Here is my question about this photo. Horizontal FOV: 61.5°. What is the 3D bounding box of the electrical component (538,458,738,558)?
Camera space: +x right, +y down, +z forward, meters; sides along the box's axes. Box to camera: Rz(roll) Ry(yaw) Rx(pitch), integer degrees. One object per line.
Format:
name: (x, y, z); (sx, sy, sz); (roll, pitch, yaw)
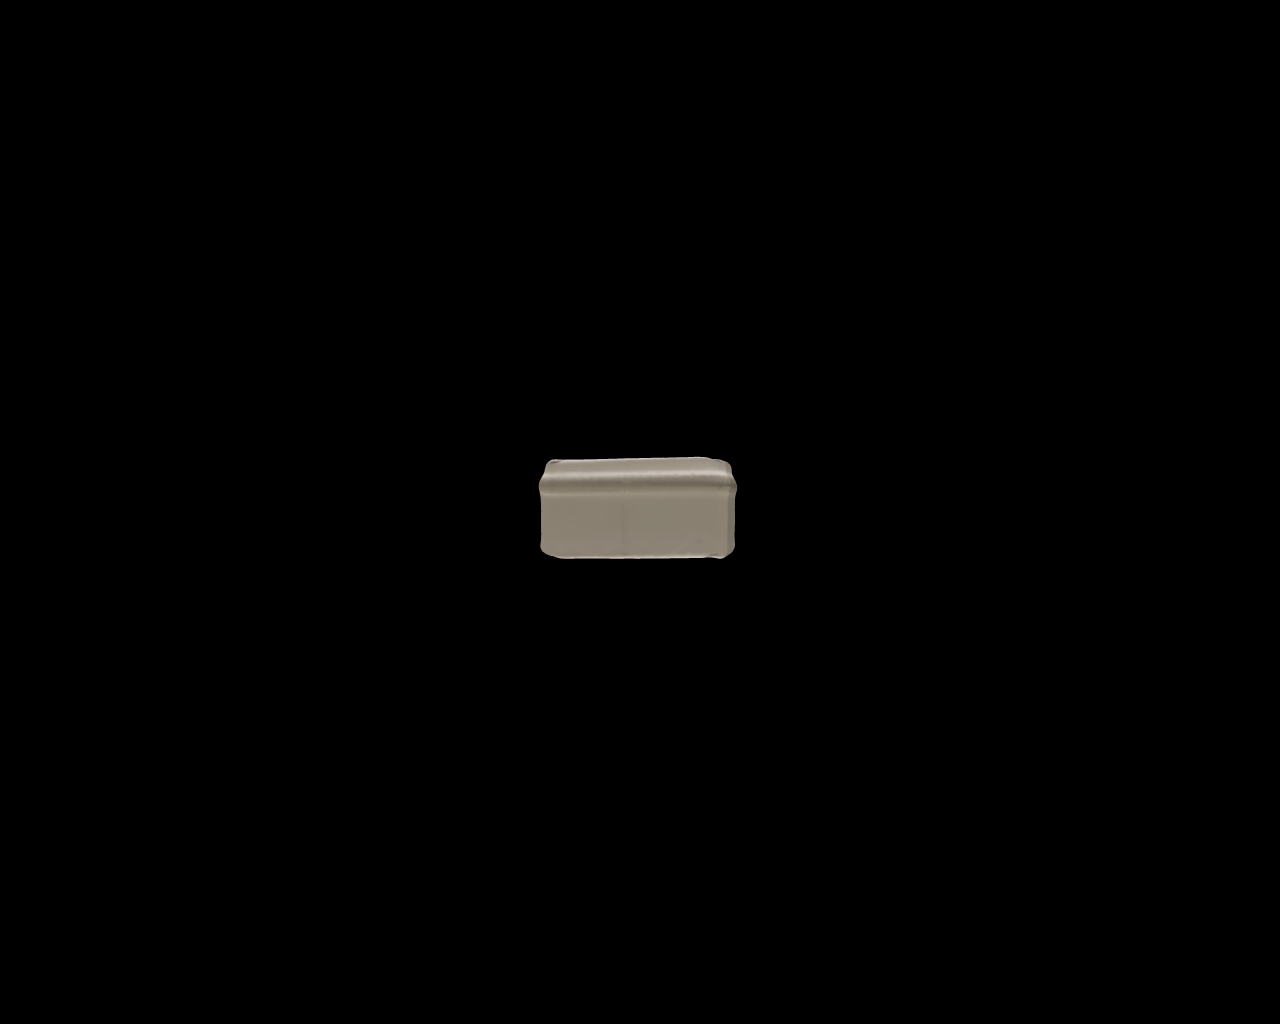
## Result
electrical component: (0.001, -0.003, 0.650); (0.113, 0.057, 0.078); (0, 0, 9)
